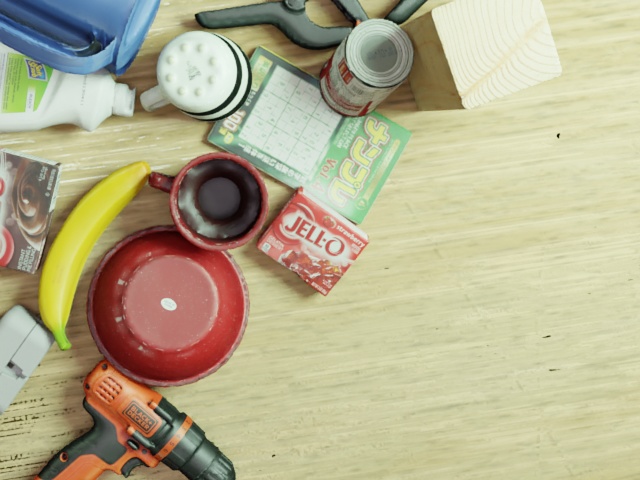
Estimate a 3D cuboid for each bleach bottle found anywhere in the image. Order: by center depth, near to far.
[{"bbox_3d":[-0.303,-0.141,1.015,0.250,0.068,0.102,7,96,-8],"label":"bleach bottle"}]

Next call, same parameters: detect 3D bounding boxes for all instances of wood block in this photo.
[{"bbox_3d":[0.136,-0.173,0.973,0.091,0.206,0.090,-21,98,-3],"label":"wood block"}]

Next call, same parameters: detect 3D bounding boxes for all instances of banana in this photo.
[{"bbox_3d":[-0.229,0.007,1.043,0.070,0.037,0.198,22,88,20],"label":"banana"}]

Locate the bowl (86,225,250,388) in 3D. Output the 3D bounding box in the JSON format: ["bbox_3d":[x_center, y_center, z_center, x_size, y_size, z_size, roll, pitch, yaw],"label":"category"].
[{"bbox_3d":[-0.146,0.062,1.036,0.162,0.055,0.162,1,83,-9],"label":"bowl"}]

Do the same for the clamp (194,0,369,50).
[{"bbox_3d":[-0.026,-0.245,1.037,0.171,0.039,0.120,14,100,-9],"label":"clamp"}]

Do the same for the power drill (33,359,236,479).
[{"bbox_3d":[-0.203,0.239,1.071,0.184,0.057,0.187,42,89,-4],"label":"power drill"}]

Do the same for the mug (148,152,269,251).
[{"bbox_3d":[-0.109,-0.043,1.031,0.117,0.081,0.093,14,96,-6],"label":"mug"}]

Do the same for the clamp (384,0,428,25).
[{"bbox_3d":[0.141,-0.315,1.041,0.210,0.036,0.164,-17,98,-5],"label":"clamp"}]

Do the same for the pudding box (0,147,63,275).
[{"bbox_3d":[-0.307,-0.032,1.038,0.090,0.039,0.113,15,96,-6],"label":"pudding box"}]

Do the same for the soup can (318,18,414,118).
[{"bbox_3d":[0.043,-0.161,1.011,0.068,0.102,0.068,2,81,-13],"label":"soup can"}]

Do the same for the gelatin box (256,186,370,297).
[{"bbox_3d":[-0.007,0.001,1.064,0.089,0.030,0.073,36,103,-8],"label":"gelatin box"}]

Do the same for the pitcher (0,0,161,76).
[{"bbox_3d":[-0.266,-0.250,0.967,0.243,0.149,0.145,23,97,-4],"label":"pitcher"}]
